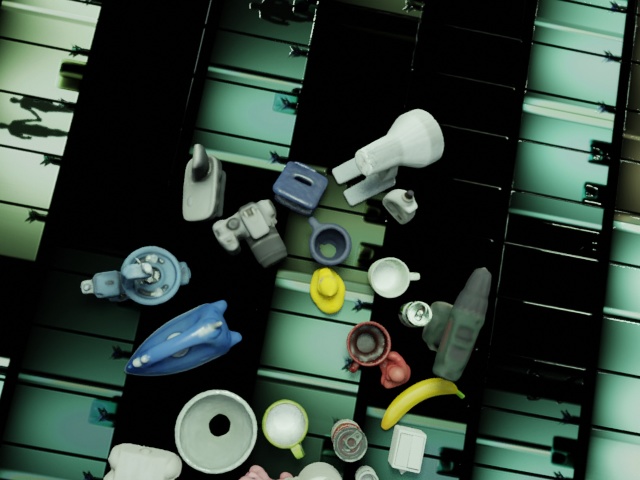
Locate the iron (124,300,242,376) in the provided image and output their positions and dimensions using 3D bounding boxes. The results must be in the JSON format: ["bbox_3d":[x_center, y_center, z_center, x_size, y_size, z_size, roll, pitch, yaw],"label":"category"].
[{"bbox_3d":[-0.299,0.220,1.182,0.258,0.141,0.118,-26,84,-6],"label":"iron"}]

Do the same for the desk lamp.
[{"bbox_3d":[0.143,-0.172,1.223,0.203,0.213,0.118,-29,84,-6],"label":"desk lamp"}]

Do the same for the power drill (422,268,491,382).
[{"bbox_3d":[0.279,0.173,1.186,0.075,0.208,0.230,18,82,0],"label":"power drill"}]

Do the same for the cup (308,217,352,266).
[{"bbox_3d":[0.011,0.004,1.252,0.092,0.095,0.118,-38,86,-7],"label":"cup"}]

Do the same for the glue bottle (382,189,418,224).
[{"bbox_3d":[0.180,-0.082,1.233,0.037,0.173,0.078,-39,86,-7],"label":"glue bottle"}]

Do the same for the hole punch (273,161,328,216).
[{"bbox_3d":[-0.044,-0.120,1.268,0.108,0.091,0.101,25,82,1],"label":"hole punch"}]

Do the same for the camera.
[{"bbox_3d":[-0.142,-0.003,1.241,0.143,0.101,0.137,-29,85,-6],"label":"camera"}]

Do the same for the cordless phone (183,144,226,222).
[{"bbox_3d":[-0.256,-0.119,1.209,0.094,0.185,0.148,0,82,-3],"label":"cordless phone"}]

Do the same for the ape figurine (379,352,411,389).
[{"bbox_3d":[0.160,0.282,1.223,0.076,0.092,0.078,30,82,2],"label":"ape figurine"}]

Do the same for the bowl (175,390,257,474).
[{"bbox_3d":[-0.212,0.394,1.196,0.167,0.074,0.167,0,82,-3],"label":"bowl"}]

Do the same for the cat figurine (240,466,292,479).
[{"bbox_3d":[-0.119,0.510,1.164,0.128,0.117,0.067,11,82,-1],"label":"cat figurine"}]

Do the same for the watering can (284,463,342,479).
[{"bbox_3d":[0.011,0.515,1.132,0.173,0.194,0.101,0,82,-3],"label":"watering can"}]

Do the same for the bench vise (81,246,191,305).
[{"bbox_3d":[-0.378,0.088,1.156,0.207,0.219,0.121,-28,84,-6],"label":"bench vise"}]

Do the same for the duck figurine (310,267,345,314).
[{"bbox_3d":[0.018,0.108,1.242,0.077,0.086,0.104,-12,83,-4],"label":"duck figurine"}]

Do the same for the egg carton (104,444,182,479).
[{"bbox_3d":[-0.364,0.481,1.179,0.150,0.069,0.107,10,82,-2],"label":"egg carton"}]
